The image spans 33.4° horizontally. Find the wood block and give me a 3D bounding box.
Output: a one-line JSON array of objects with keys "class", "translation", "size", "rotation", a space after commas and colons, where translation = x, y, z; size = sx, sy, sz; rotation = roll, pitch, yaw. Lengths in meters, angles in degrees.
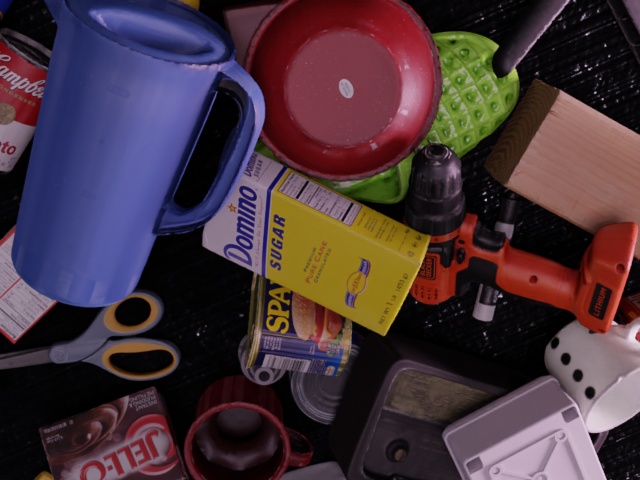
[{"class": "wood block", "translation": [0.257, -0.046, 0.914], "size": [0.206, 0.090, 0.091], "rotation": [28, 102, -10]}]

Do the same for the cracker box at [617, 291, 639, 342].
[{"class": "cracker box", "translation": [0.398, 0.095, 0.971], "size": [0.214, 0.072, 0.164], "rotation": [-22, 104, 5]}]

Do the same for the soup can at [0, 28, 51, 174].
[{"class": "soup can", "translation": [-0.259, -0.114, 0.880], "size": [0.068, 0.068, 0.102], "rotation": [33, 103, -11]}]

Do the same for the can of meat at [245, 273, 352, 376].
[{"class": "can of meat", "translation": [-0.018, 0.066, 0.928], "size": [0.084, 0.102, 0.057], "rotation": [9, 144, -8]}]

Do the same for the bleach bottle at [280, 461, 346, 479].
[{"class": "bleach bottle", "translation": [0.017, 0.340, 1.029], "size": [0.102, 0.068, 0.251], "rotation": [-18, 108, 4]}]

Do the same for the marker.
[{"class": "marker", "translation": [0.160, 0.014, 0.962], "size": [0.020, 0.020, 0.121], "rotation": [10, 106, -6]}]

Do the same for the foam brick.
[{"class": "foam brick", "translation": [-0.048, -0.159, 0.886], "size": [0.051, 0.053, 0.078], "rotation": [-10, 108, 0]}]

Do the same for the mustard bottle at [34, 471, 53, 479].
[{"class": "mustard bottle", "translation": [-0.195, 0.285, 1.003], "size": [0.096, 0.058, 0.191], "rotation": [-42, 104, 8]}]

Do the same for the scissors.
[{"class": "scissors", "translation": [-0.226, 0.084, 0.966], "size": [0.201, 0.016, 0.096], "rotation": [6, 104, -5]}]

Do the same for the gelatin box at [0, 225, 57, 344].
[{"class": "gelatin box", "translation": [-0.266, 0.035, 0.943], "size": [0.089, 0.030, 0.073], "rotation": [-43, 105, 8]}]

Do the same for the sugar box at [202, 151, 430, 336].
[{"class": "sugar box", "translation": [-0.006, 0.001, 0.881], "size": [0.176, 0.048, 0.093], "rotation": [24, 131, 3]}]

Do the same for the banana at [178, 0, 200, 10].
[{"class": "banana", "translation": [-0.134, -0.190, 0.880], "size": [0.069, 0.037, 0.198], "rotation": [16, 105, -10]}]

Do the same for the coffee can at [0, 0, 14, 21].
[{"class": "coffee can", "translation": [-0.311, -0.179, 0.840], "size": [0.102, 0.103, 0.140], "rotation": [36, 101, -12]}]

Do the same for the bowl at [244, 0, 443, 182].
[{"class": "bowl", "translation": [0.018, -0.121, 0.835], "size": [0.162, 0.055, 0.162], "rotation": [0, 103, 1]}]

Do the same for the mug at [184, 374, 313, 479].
[{"class": "mug", "translation": [-0.062, 0.176, 0.966], "size": [0.117, 0.081, 0.093], "rotation": [15, 105, -7]}]

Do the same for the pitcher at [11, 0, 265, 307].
[{"class": "pitcher", "translation": [-0.156, -0.065, 0.841], "size": [0.144, 0.149, 0.243], "rotation": [1, 125, -35]}]

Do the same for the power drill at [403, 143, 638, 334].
[{"class": "power drill", "translation": [0.159, 0.002, 0.877], "size": [0.188, 0.057, 0.184], "rotation": [15, 146, 15]}]

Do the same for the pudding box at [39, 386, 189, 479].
[{"class": "pudding box", "translation": [-0.184, 0.194, 0.960], "size": [0.113, 0.039, 0.090], "rotation": [-21, 70, -4]}]

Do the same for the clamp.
[{"class": "clamp", "translation": [0.215, -0.225, 0.874], "size": [0.164, 0.036, 0.210], "rotation": [-7, 102, -18]}]

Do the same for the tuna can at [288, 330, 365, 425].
[{"class": "tuna can", "translation": [0.014, 0.125, 0.980], "size": [0.086, 0.034, 0.086], "rotation": [-1, 106, -3]}]
